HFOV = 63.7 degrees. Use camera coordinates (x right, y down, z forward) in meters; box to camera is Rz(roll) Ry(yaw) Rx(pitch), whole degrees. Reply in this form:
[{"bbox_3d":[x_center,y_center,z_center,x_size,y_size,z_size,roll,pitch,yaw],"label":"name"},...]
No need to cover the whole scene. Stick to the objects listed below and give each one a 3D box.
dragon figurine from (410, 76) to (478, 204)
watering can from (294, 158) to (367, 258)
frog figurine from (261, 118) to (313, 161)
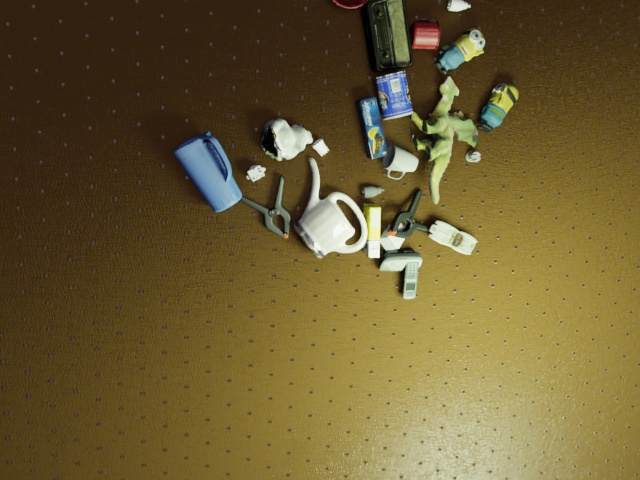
[{"bbox_3d":[0.441,-0.343,1.747,0.244,0.122,0.408,-14,97,-18],"label":"dragon figurine"},{"bbox_3d":[0.005,-0.088,1.742,0.224,0.104,0.348,-38,90,1],"label":"watering can"},{"bbox_3d":[-0.110,-0.336,1.688,0.162,0.121,0.137,-31,98,-38],"label":"frog figurine"}]
